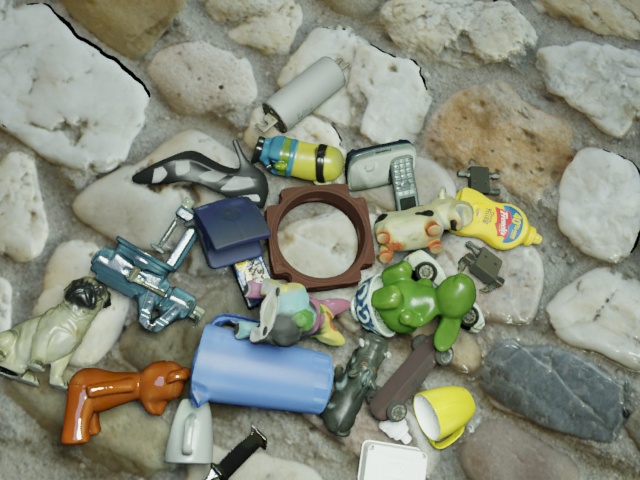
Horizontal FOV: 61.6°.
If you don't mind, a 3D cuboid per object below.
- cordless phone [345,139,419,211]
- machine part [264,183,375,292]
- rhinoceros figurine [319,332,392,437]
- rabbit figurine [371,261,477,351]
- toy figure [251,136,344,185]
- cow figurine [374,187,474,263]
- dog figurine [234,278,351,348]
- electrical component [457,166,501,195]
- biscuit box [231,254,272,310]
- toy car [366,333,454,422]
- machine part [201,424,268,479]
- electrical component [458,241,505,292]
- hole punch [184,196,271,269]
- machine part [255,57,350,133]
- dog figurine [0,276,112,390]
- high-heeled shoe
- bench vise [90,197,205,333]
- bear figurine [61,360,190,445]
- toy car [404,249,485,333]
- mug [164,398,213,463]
[{"bbox_3d":[0.130,-0.103,1.090,0.147,0.089,0.184,-14,99,-11],"label":"cordless phone"},{"bbox_3d":[-0.002,-0.003,1.039,0.201,0.087,0.201,-5,77,-8],"label":"machine part"},{"bbox_3d":[0.062,0.258,0.977,0.073,0.112,0.190,28,83,1],"label":"rhinoceros figurine"},{"bbox_3d":[0.199,0.119,0.960,0.121,0.170,0.159,-46,117,-54],"label":"rabbit figurine"},{"bbox_3d":[-0.042,-0.160,1.067,0.180,0.089,0.082,16,83,-6],"label":"toy figure"},{"bbox_3d":[0.200,-0.034,1.042,0.195,0.085,0.127,-13,37,7],"label":"cow figurine"},{"bbox_3d":[-0.023,0.134,0.935,0.219,0.192,0.108,13,79,-33],"label":"dog figurine"},{"bbox_3d":[0.338,-0.124,1.144,0.094,0.021,0.063,5,77,-7],"label":"electrical component"},{"bbox_3d":[-0.146,0.028,1.025,0.059,0.063,0.202,-22,82,-13],"label":"biscuit box"},{"bbox_3d":[0.171,0.255,1.003,0.202,0.089,0.053,-44,108,-16],"label":"toy car"},{"bbox_3d":[-0.153,0.391,0.943,0.039,0.084,0.139,33,63,34],"label":"machine part"},{"bbox_3d":[0.328,0.058,1.093,0.102,0.045,0.078,34,47,-2],"label":"electrical component"},{"bbox_3d":[-0.157,-0.022,0.950,0.142,0.092,0.116,-18,77,-23],"label":"hole punch"},{"bbox_3d":[-0.032,-0.299,1.105,0.243,0.079,0.079,-42,86,-15],"label":"machine part"},{"bbox_3d":[-0.480,0.148,0.949,0.172,0.121,0.190,10,54,5],"label":"dog figurine"},{"bbox_3d":[-0.229,-0.104,1.054,0.249,0.086,0.145,-16,109,5],"label":"high-heeled shoe"},{"bbox_3d":[-0.279,0.039,0.978,0.224,0.129,0.240,30,80,-3],"label":"bench vise"},{"bbox_3d":[-0.323,0.273,0.922,0.196,0.120,0.132,3,81,-12],"label":"bear figurine"},{"bbox_3d":[0.243,0.103,1.053,0.056,0.073,0.202,-43,86,-14],"label":"toy car"},{"bbox_3d":[-0.225,0.329,0.930,0.081,0.109,0.107,1,64,-2],"label":"mug"}]
